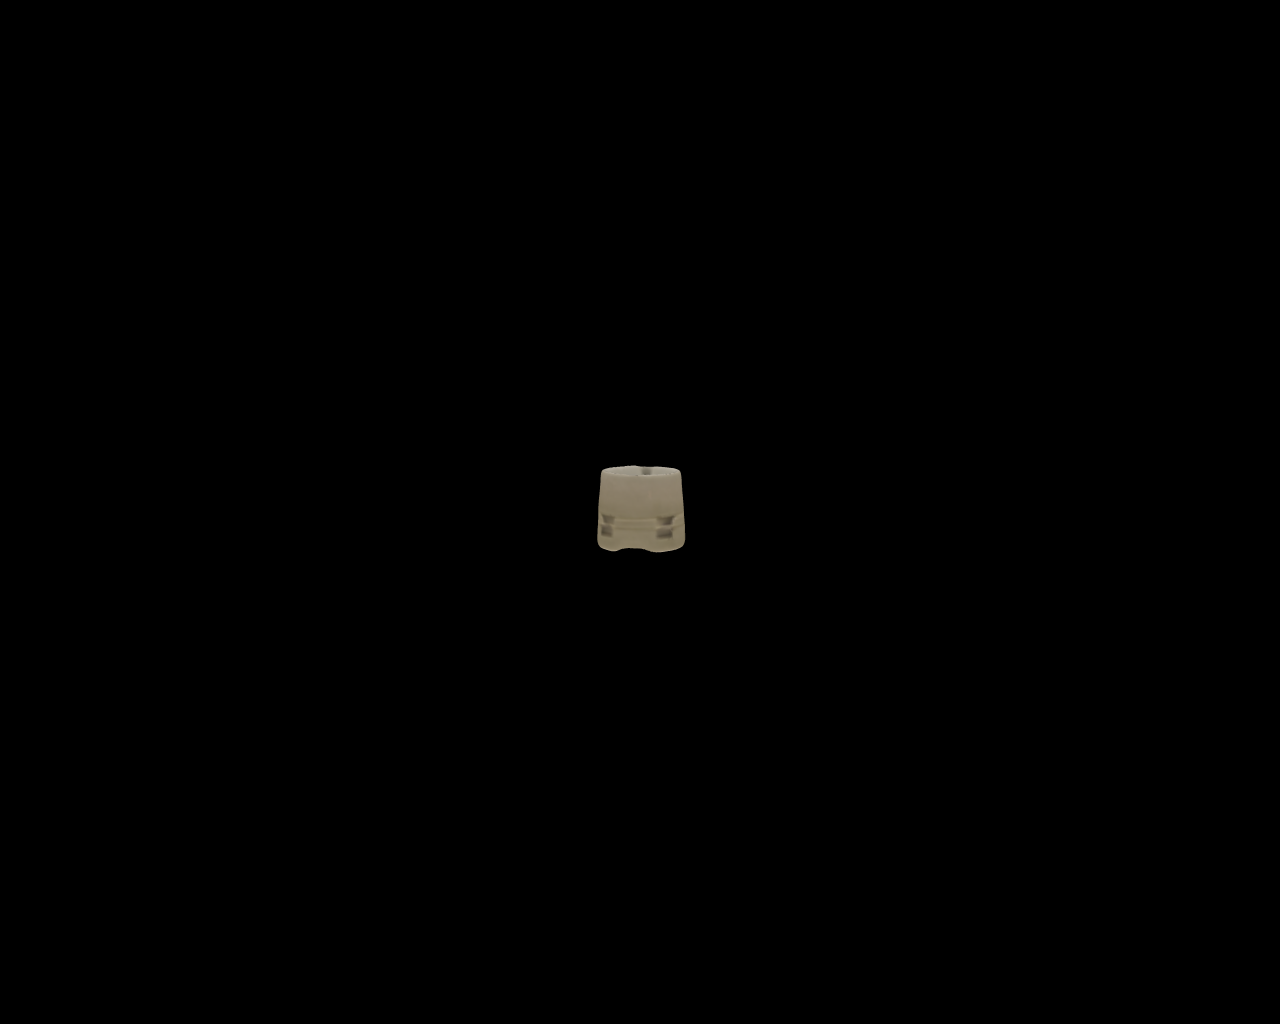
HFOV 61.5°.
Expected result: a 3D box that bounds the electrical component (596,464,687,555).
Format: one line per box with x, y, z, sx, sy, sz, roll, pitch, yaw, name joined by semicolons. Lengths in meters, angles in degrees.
0.001;-0.003;0.650;0.055;0.047;0.055;0;10;0;electrical component
